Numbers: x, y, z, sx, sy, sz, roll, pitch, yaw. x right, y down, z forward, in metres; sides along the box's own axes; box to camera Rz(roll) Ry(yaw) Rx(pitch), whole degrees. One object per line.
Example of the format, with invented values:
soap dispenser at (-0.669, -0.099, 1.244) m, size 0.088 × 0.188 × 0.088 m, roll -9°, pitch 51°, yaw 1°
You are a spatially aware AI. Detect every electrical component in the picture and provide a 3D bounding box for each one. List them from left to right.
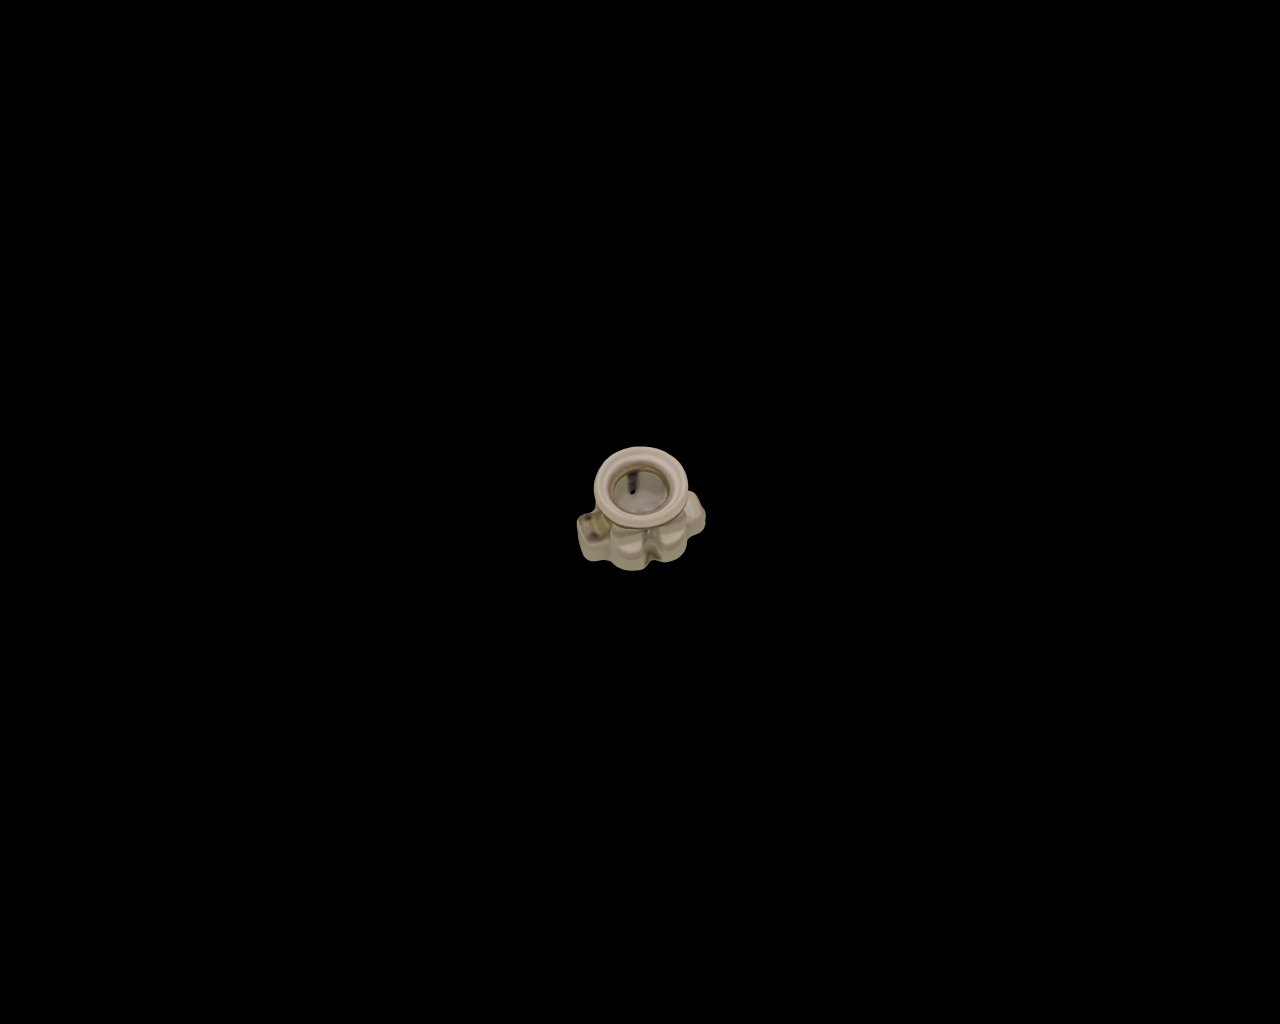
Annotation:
electrical component at (0.001, -0.003, 0.650) m, size 0.078 × 0.058 × 0.056 m, roll -14°, pitch -32°, yaw -9°
